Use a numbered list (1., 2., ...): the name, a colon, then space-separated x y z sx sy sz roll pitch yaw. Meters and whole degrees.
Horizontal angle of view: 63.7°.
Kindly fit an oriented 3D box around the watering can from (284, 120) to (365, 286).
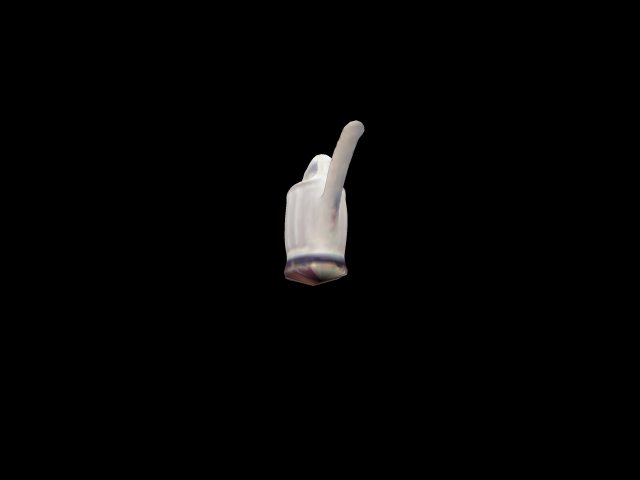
1. watering can: 0.003 -0.043 0.850 0.104 0.227 0.344 4 -14 -14
